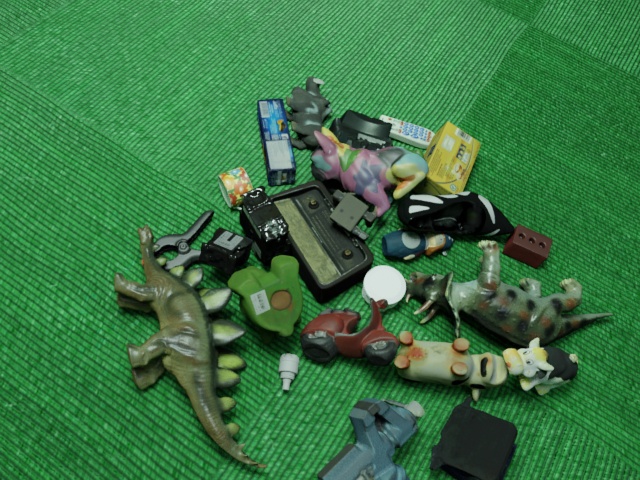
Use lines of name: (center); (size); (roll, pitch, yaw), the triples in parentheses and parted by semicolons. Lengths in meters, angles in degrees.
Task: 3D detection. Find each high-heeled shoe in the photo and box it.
high-heeled shoe: (0.274, -0.037, 1.062); (0.249, 0.086, 0.145); (16, 28, 3)

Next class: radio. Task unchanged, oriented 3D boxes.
radio: (-0.002, -0.003, 1.062); (0.131, 0.073, 0.230); (-25, 66, -20)

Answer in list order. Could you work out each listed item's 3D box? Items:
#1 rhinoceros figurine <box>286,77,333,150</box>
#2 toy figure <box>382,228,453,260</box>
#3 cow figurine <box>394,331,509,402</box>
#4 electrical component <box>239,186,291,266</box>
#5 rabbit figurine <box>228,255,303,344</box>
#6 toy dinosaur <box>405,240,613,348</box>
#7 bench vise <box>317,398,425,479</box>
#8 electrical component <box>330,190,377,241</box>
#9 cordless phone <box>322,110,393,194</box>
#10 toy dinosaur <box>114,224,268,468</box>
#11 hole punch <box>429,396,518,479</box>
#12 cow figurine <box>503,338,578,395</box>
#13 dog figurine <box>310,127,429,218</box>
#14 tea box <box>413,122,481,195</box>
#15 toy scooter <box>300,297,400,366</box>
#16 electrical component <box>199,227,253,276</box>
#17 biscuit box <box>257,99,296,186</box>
rhinoceros figurine: (-0.025, -0.293, 1.225); (0.112, 0.073, 0.190); (0, 61, -6)
toy figure: (0.204, 0.006, 1.094); (0.154, 0.058, 0.064); (-5, 98, -12)
cow figurine: (0.231, 0.225, 0.947); (0.195, 0.127, 0.085); (4, 59, 12)
electrical component: (-0.106, -0.020, 1.024); (0.058, 0.134, 0.115); (-23, 69, -18)
rabbit figurine: (-0.090, 0.098, 0.962); (0.121, 0.170, 0.159); (-31, 108, -15)
toy dinosaur: (0.363, 0.134, 1.011); (0.405, 0.131, 0.192); (23, 72, 1)
bench vise: (0.113, 0.375, 0.843); (0.224, 0.129, 0.240); (-37, 91, -34)
electrical component: (0.064, -0.052, 1.037); (0.102, 0.045, 0.078); (30, 84, 11)
cordless phone: (0.081, -0.177, 1.179); (0.146, 0.089, 0.184); (15, 75, -13)
toy dinosaur: (-0.228, 0.174, 0.920); (0.198, 0.105, 0.471); (-15, 69, -19)
hole punch: (0.262, 0.351, 0.897); (0.116, 0.092, 0.142); (16, 58, 37)
cow figurine: (0.387, 0.215, 0.929); (0.167, 0.098, 0.068); (26, 41, -45)
dog figurine: (0.087, -0.160, 1.086); (0.219, 0.191, 0.108); (45, 24, -5)
tea box: (0.277, -0.163, 1.179); (0.098, 0.068, 0.169); (33, 62, -5)
toy scooter: (0.060, 0.156, 0.963); (0.184, 0.075, 0.135); (1, 44, 24)
electrical component: (-0.165, 0.013, 0.998); (0.075, 0.047, 0.119); (24, 31, 11)
biscuit box: (-0.097, -0.217, 1.179); (0.059, 0.062, 0.203); (-6, 61, -10)
